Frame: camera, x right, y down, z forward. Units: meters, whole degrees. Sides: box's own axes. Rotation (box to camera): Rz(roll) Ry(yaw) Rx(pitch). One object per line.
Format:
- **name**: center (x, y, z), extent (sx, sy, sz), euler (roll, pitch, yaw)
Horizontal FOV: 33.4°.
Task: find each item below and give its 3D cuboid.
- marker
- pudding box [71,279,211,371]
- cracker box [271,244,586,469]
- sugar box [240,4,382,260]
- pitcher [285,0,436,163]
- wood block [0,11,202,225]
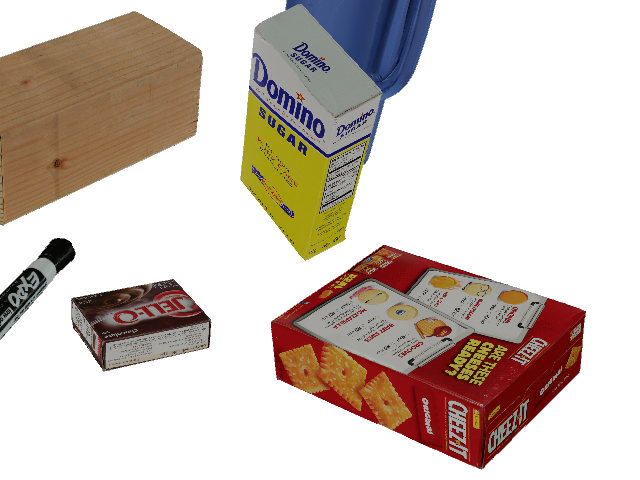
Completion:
- **marker**: center (-0.186, 0.034, 0.660), extent (0.020, 0.020, 0.121), euler (0, 31, 20)
- **pudding box**: center (-0.175, 0.081, 1.040), extent (0.113, 0.039, 0.090), euler (-12, 29, -28)
- **cracker box**: center (0.091, 0.091, 0.909), extent (0.214, 0.072, 0.163), euler (19, 36, 36)
- **sugar box**: center (-0.013, -0.071, 0.755), extent (0.048, 0.093, 0.176), euler (-31, -24, -21)
- **pitcher**: center (0.027, -0.196, 1.072), extent (0.145, 0.243, 0.149), euler (11, 19, -1)
- **wood block**: center (-0.203, -0.107, 0.880), extent (0.090, 0.091, 0.205), euler (33, 44, 26)
